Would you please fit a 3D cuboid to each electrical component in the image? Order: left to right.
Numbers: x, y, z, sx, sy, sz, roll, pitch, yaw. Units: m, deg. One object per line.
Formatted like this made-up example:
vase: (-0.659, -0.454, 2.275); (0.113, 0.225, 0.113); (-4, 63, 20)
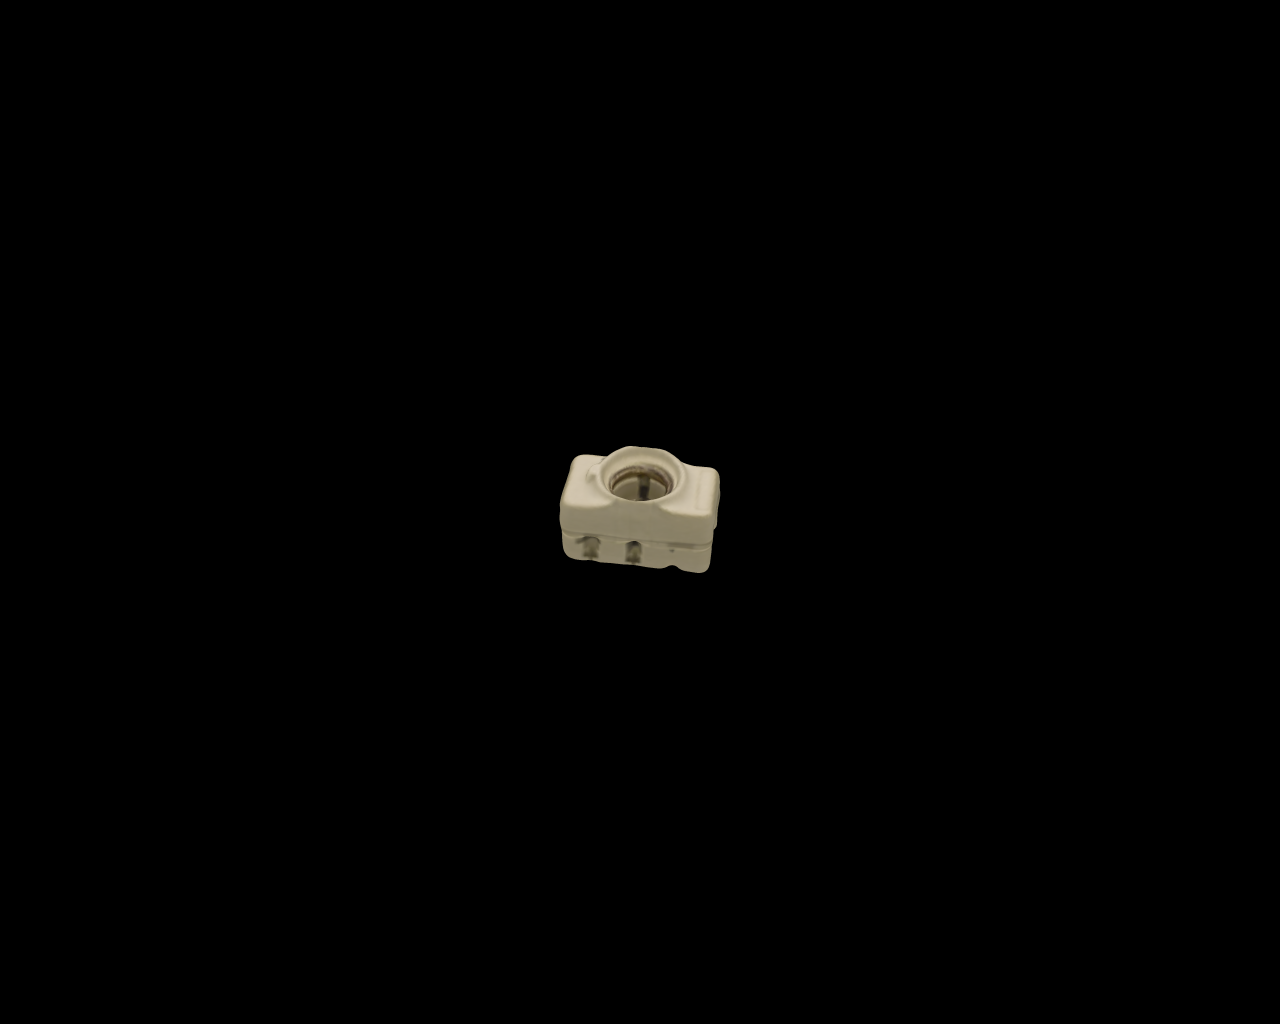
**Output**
electrical component: (0.001, -0.003, 0.650); (0.089, 0.055, 0.050); (6, 43, 7)
